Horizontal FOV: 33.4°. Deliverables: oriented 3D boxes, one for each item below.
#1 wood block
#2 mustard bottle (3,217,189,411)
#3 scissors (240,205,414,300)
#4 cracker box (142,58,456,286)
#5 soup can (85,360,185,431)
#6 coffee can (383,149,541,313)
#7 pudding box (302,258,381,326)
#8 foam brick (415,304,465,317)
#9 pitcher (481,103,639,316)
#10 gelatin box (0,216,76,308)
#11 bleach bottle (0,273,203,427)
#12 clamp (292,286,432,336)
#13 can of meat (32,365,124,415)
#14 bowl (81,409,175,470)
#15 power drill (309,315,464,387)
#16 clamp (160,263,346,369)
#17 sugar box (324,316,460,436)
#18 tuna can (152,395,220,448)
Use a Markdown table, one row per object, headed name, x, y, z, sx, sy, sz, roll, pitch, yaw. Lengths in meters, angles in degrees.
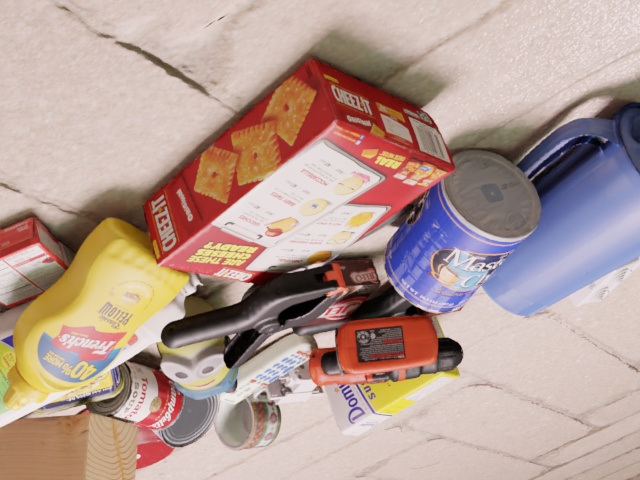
| name | x | y | z | sx | sy | sz | roll | pitch | yaw |
| --- | --- | --- | --- | --- | --- | --- | --- | --- | --- |
| wood block | -0.310 | 0.245 | 1.159 | 0.206 | 0.091 | 0.090 | -9 | 158 | 24 |
| mustard bottle | -0.208 | 0.074 | 0.927 | 0.192 | 0.058 | 0.096 | -47 | 138 | 7 |
| scissors | -0.007 | 0.001 | 1.051 | 0.202 | 0.016 | 0.096 | -41 | 121 | -1 |
| cracker box | -0.020 | -0.047 | 0.904 | 0.214 | 0.072 | 0.163 | -36 | 149 | 30 |
| soup can | -0.207 | 0.171 | 1.185 | 0.069 | 0.068 | 0.102 | -29 | 152 | 17 |
| coffee can | 0.136 | -0.006 | 1.045 | 0.102 | 0.103 | 0.140 | -5 | 149 | -28 |
| pudding box | -0.005 | 0.058 | 1.142 | 0.113 | 0.039 | 0.090 | -1 | 149 | -31 |
| foam brick | 0.123 | 0.035 | 1.144 | 0.053 | 0.078 | 0.051 | -8 | 152 | -18 |
| pitcher | 0.260 | -0.025 | 1.086 | 0.144 | 0.149 | 0.243 | -24 | 167 | -47 |
| gelatin box | -0.257 | 0.020 | 0.914 | 0.073 | 0.030 | 0.089 | -21 | 154 | 4 |
| bleach bottle | -0.230 | 0.082 | 0.996 | 0.251 | 0.102 | 0.068 | -28 | -165 | 1 |
| clamp | 0.080 | 0.081 | 1.244 | 0.210 | 0.036 | 0.164 | -29 | 153 | 26 |
| can of meat | -0.255 | 0.128 | 1.088 | 0.102 | 0.057 | 0.084 | -14 | 150 | -14 |
| bowl | -0.231 | 0.244 | 1.322 | 0.162 | 0.055 | 0.162 | -16 | 152 | -9 |
| power drill | 0.081 | 0.127 | 1.192 | 0.184 | 0.057 | 0.188 | -7 | 166 | -4 |
| clamp | -0.059 | 0.068 | 0.977 | 0.172 | 0.039 | 0.120 | -35 | 155 | 25 |
| sugar box | 0.085 | 0.170 | 1.352 | 0.176 | 0.093 | 0.048 | -35 | 148 | 27 |
| tuna can | -0.162 | 0.201 | 1.266 | 0.086 | 0.034 | 0.086 | -24 | 129 | -34 |
